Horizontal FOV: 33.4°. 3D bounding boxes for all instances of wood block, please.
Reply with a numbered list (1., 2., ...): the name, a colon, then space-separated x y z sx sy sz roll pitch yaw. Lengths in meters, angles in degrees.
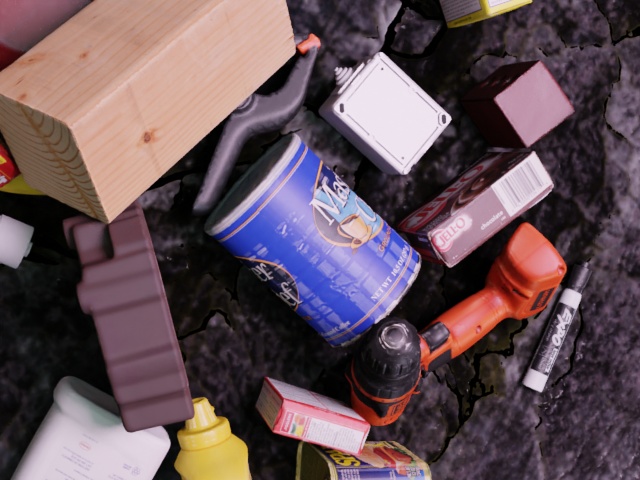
1. wood block: -0.119 -0.120 0.750 0.205 0.090 0.091 -47 144 -29

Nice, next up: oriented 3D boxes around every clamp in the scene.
1. clamp: -0.078 -0.115 0.844 0.120 0.039 0.171 46 77 -7

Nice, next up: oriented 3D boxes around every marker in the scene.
1. marker: 0.209 0.074 0.934 0.020 0.020 0.121 24 88 -14

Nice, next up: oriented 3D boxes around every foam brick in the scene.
1. foam brick: 0.160 -0.111 0.879 0.053 0.078 0.051 -38 103 -8

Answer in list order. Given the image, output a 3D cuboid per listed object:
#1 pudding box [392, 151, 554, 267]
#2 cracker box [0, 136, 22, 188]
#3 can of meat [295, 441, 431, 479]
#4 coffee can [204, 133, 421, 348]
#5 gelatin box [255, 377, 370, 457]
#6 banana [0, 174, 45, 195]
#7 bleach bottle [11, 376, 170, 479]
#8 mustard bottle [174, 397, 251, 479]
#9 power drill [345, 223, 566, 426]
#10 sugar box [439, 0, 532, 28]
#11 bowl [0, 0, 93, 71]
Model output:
1. pudding box: 0.122 -0.027 0.870 0.113 0.090 0.039 -35 103 -9
2. cracker box: -0.346 -0.055 0.741 0.213 0.072 0.164 -37 82 -6
3. can of meat: 0.034 0.196 0.860 0.083 0.102 0.057 2 94 -16
4. coffee can: -0.005 0.001 0.834 0.140 0.103 0.103 43 84 -13
5. gelatin box: -0.008 0.141 0.851 0.073 0.089 0.030 19 89 -14
6. banana: -0.223 -0.068 0.801 0.197 0.037 0.070 14 105 -6
7. bleach bottle: -0.220 0.237 0.822 0.102 0.068 0.251 32 89 -13
8. mustard bottle: -0.073 0.216 0.837 0.058 0.096 0.191 -17 97 -13
9. power drill: 0.103 0.065 0.837 0.187 0.184 0.057 -33 73 -15
10. sugar box: 0.108 -0.262 0.848 0.048 0.093 0.176 -18 98 -13
11. bowl: -0.214 -0.185 0.795 0.162 0.055 0.162 -1 94 -14
